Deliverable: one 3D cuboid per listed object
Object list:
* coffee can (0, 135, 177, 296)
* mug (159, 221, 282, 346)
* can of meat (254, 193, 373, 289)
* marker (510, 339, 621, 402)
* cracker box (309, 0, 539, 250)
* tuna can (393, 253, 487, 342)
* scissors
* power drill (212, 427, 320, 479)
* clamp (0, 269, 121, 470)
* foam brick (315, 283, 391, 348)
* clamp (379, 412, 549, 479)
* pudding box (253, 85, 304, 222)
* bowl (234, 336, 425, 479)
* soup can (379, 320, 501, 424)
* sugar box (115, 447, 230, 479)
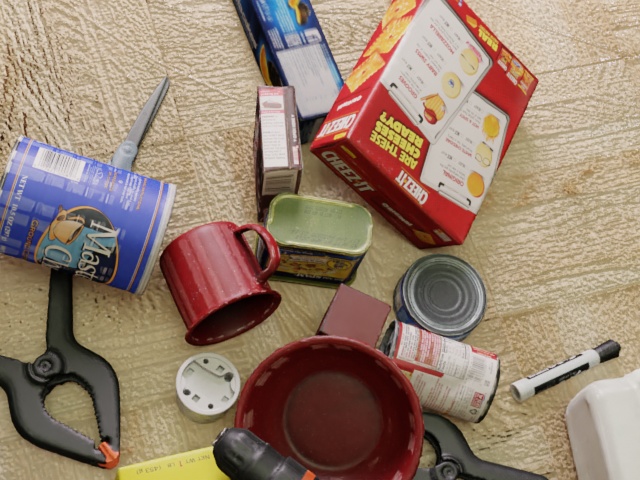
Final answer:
[{"bbox_3d":[-0.206,-0.020,0.921,0.140,0.103,0.102,18,65,-12],"label":"coffee can"},{"bbox_3d":[-0.084,0.030,0.948,0.093,0.117,0.081,5,52,-55],"label":"mug"},{"bbox_3d":[-0.007,0.001,0.987,0.102,0.084,0.057,8,66,-7],"label":"can of meat"},{"bbox_3d":[0.237,0.123,1.019,0.121,0.020,0.020,-21,73,-18],"label":"marker"},{"bbox_3d":[0.105,-0.123,1.037,0.164,0.072,0.213,40,63,-24],"label":"cracker box"},{"bbox_3d":[0.115,0.057,1.015,0.086,0.034,0.086,4,67,-9],"label":"tuna can"},{"bbox_3d":[-0.174,-0.066,1.020,0.096,0.016,0.201,40,61,0],"label":"scissors"},{"bbox_3d":[-0.052,0.264,0.836,0.184,0.057,0.187,38,67,5],"label":"power drill"},{"bbox_3d":[-0.232,0.105,0.926,0.210,0.036,0.164,43,67,12],"label":"clamp"},{"bbox_3d":[0.025,0.083,0.962,0.051,0.078,0.053,25,65,1],"label":"foam brick"},{"bbox_3d":[0.122,0.207,0.951,0.120,0.039,0.171,-34,78,-22],"label":"clamp"},{"bbox_3d":[-0.042,-0.079,0.997,0.039,0.113,0.090,-2,68,-9],"label":"pudding box"},{"bbox_3d":[0.009,0.160,0.920,0.162,0.055,0.162,0,91,5],"label":"bowl"},{"bbox_3d":[0.104,0.120,0.968,0.102,0.069,0.068,19,65,-3],"label":"soup can"},{"bbox_3d":[-0.106,0.267,0.878,0.093,0.048,0.176,-11,69,-16],"label":"sugar box"}]
